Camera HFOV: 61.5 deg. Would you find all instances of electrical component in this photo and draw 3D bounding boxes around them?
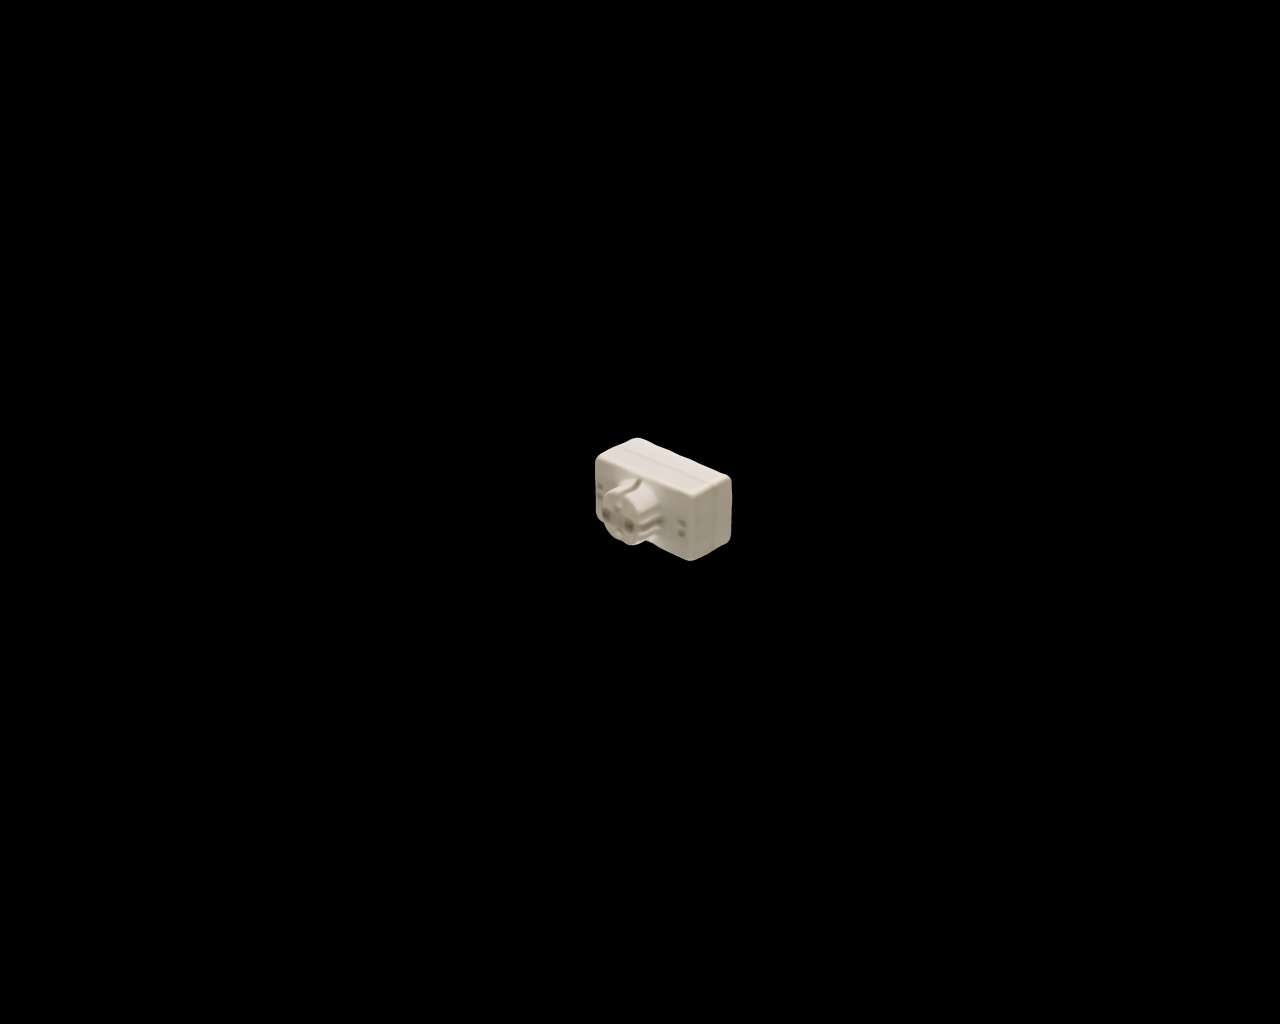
[{"bbox_3d":[0.001,-0.003,0.650,0.083,0.047,0.076,25,37,38],"label":"electrical component"}]
